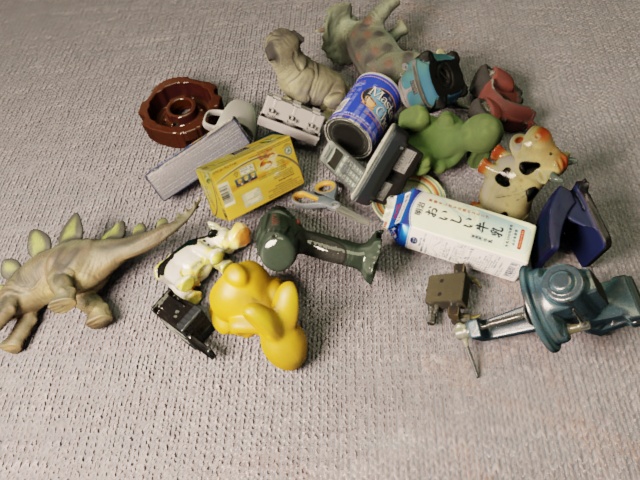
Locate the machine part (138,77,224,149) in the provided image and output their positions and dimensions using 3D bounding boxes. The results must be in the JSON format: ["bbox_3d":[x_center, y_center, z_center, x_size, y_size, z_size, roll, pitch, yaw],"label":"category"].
[{"bbox_3d":[-0.293,-0.271,1.146,0.179,0.056,0.179,-3,56,4],"label":"machine part"}]

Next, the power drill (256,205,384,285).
[{"bbox_3d":[-0.002,-0.003,0.874,0.207,0.086,0.232,18,17,1],"label":"power drill"}]

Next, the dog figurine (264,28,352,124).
[{"bbox_3d":[-0.017,-0.339,1.077,0.172,0.190,0.121,-22,55,-10],"label":"dog figurine"}]

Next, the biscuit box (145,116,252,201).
[{"bbox_3d":[-0.228,-0.153,1.010,0.203,0.062,0.059,-32,17,3],"label":"biscuit box"}]

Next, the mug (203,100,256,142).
[{"bbox_3d":[-0.179,-0.238,1.092,0.110,0.080,0.107,10,44,-5],"label":"mug"}]

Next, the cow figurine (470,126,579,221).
[{"bbox_3d":[0.320,-0.095,0.858,0.127,0.194,0.085,32,55,24],"label":"cow figurine"}]

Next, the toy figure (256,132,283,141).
[{"bbox_3d":[-0.126,-0.155,1.032,0.058,0.064,0.154,45,61,7],"label":"toy figure"}]

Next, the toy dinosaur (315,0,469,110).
[{"bbox_3d":[0.135,-0.381,1.138,0.192,0.131,0.405,-33,66,3],"label":"toy dinosaur"}]

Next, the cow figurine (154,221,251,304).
[{"bbox_3d":[-0.199,0.024,0.921,0.098,0.068,0.167,29,62,32],"label":"cow figurine"}]

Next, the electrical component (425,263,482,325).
[{"bbox_3d":[0.209,0.087,0.838,0.078,0.045,0.102,-16,46,32],"label":"electrical component"}]

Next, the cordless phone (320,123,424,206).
[{"bbox_3d":[0.078,-0.154,0.954,0.184,0.088,0.146,47,115,43],"label":"cordless phone"}]

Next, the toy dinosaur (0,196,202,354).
[{"bbox_3d":[-0.412,0.050,0.898,0.472,0.105,0.199,-18,54,-1],"label":"toy dinosaur"}]

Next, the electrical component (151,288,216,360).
[{"bbox_3d":[-0.199,0.133,0.837,0.119,0.074,0.048,25,62,28],"label":"electrical component"}]

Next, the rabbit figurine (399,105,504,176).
[{"bbox_3d":[0.246,-0.170,0.951,0.170,0.159,0.121,-2,83,40],"label":"rabbit figurine"}]

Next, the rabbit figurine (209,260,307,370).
[{"bbox_3d":[-0.076,0.113,0.805,0.122,0.162,0.173,-30,74,-28],"label":"rabbit figurine"}]

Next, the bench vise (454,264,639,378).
[{"bbox_3d":[0.312,0.103,0.753,0.241,0.223,0.129,-24,67,30],"label":"bench vise"}]

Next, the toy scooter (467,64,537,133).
[{"bbox_3d":[0.359,-0.265,1.046,0.135,0.075,0.184,21,48,-1],"label":"toy scooter"}]

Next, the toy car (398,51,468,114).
[{"bbox_3d":[0.204,-0.296,1.020,0.103,0.109,0.161,-9,15,46],"label":"toy car"}]

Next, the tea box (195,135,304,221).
[{"bbox_3d":[-0.122,-0.114,0.960,0.170,0.098,0.068,-29,26,-29],"label":"tea box"}]

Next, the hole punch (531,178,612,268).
[{"bbox_3d":[0.375,-0.016,0.840,0.092,0.142,0.116,-12,66,4],"label":"hole punch"}]
